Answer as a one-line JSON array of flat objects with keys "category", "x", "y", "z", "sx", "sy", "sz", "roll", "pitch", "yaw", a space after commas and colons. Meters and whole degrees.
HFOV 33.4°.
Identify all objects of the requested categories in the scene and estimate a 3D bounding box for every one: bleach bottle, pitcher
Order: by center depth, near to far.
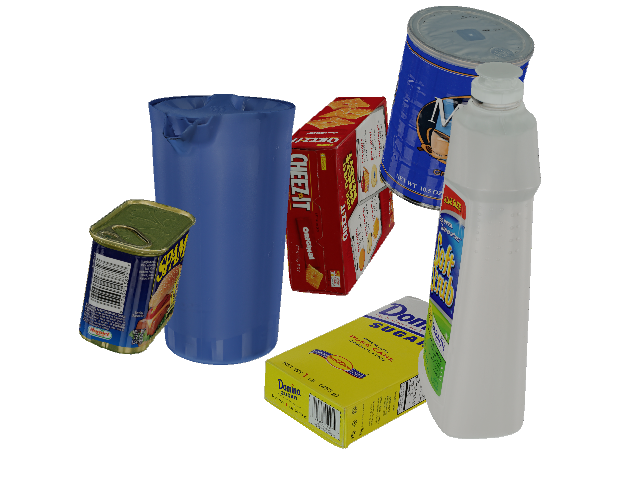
[{"category": "bleach bottle", "x": 0.105, "y": 0.004, "z": 0.696, "sx": 0.068, "sy": 0.251, "sz": 0.102, "roll": -3, "pitch": 30, "yaw": -4}, {"category": "pitcher", "x": -0.087, "y": -0.016, "z": 1.004, "sx": 0.149, "sy": 0.243, "sz": 0.145, "roll": -4, "pitch": 16, "yaw": -20}]

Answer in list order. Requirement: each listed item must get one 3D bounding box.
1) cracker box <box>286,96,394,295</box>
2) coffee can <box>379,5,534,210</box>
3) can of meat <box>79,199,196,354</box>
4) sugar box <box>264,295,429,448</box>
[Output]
[{"category": "cracker box", "x": 0.022, "y": -0.056, "z": 1.183, "sx": 0.072, "sy": 0.164, "sz": 0.213, "roll": 2, "pitch": 22, "yaw": 18}, {"category": "coffee can", "x": 0.111, "y": -0.110, "z": 0.892, "sx": 0.102, "sy": 0.140, "sz": 0.103, "roll": 6, "pitch": 36, "yaw": -5}, {"category": "can of meat", "x": -0.136, "y": 0.026, "z": 0.787, "sx": 0.057, "sy": 0.084, "sz": 0.102, "roll": 15, "pitch": 19, "yaw": 5}, {"category": "sugar box", "x": 0.049, "y": 0.104, "z": 0.888, "sx": 0.175, "sy": 0.048, "sz": 0.093, "roll": -24, "pitch": 37, "yaw": -39}]
